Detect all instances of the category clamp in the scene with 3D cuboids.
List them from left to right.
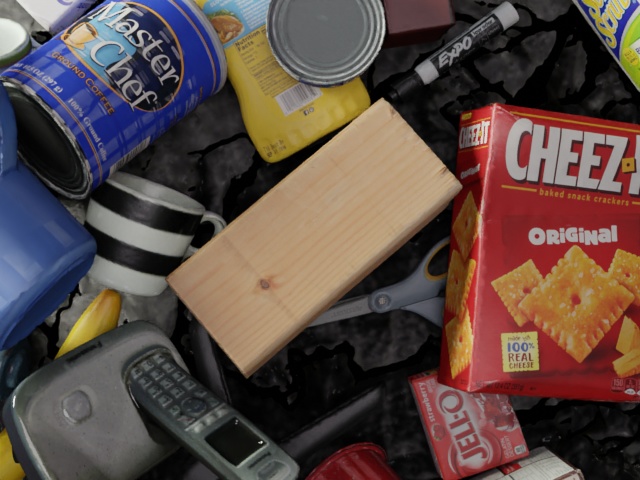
[{"bbox_3d":[-0.065,0.167,0.841,0.164,0.036,0.210,28,91,3],"label":"clamp"}]

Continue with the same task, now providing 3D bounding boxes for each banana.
[{"bbox_3d":[-0.209,0.126,0.813,0.037,0.070,0.197,34,72,2],"label":"banana"}]

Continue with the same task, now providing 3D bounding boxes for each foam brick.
[{"bbox_3d":[0.069,-0.180,0.818,0.051,0.078,0.053,-10,92,-1],"label":"foam brick"}]

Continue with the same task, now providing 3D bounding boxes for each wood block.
[{"bbox_3d":[-0.005,0.001,0.796,0.206,0.090,0.091,-40,85,-8],"label":"wood block"}]

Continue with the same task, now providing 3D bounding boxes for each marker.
[{"bbox_3d":[0.105,-0.148,0.850,0.121,0.020,0.020,-36,94,-2],"label":"marker"}]

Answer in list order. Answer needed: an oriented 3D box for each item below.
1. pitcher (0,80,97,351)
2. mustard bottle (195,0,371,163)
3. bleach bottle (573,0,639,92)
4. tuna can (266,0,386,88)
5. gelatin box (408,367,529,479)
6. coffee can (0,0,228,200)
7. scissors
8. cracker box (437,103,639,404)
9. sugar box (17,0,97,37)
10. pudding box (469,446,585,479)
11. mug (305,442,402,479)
[{"bbox_3d":[-0.266,-0.046,0.724,0.243,0.149,0.145,43,70,1],"label":"pitcher"},{"bbox_3d":[-0.046,-0.162,0.819,0.096,0.058,0.191,-30,94,2],"label":"mustard bottle"},{"bbox_3d":[0.227,-0.206,0.826,0.068,0.103,0.251,-39,88,-16],"label":"bleach bottle"},{"bbox_3d":[0.004,-0.154,0.774,0.086,0.034,0.086,0,92,-1],"label":"tuna can"},{"bbox_3d":[0.119,0.142,0.855,0.073,0.030,0.089,-18,93,-3],"label":"gelatin box"},{"bbox_3d":[-0.151,-0.111,0.767,0.103,0.103,0.140,48,62,-4],"label":"coffee can"},{"bbox_3d":[0.065,0.062,0.856,0.201,0.016,0.096,-29,94,-2],"label":"scissors"},{"bbox_3d":[0.184,0.013,0.816,0.164,0.072,0.214,6,88,-16],"label":"cracker box"},{"bbox_3d":[-0.173,-0.249,0.815,0.176,0.048,0.093,-44,94,-3],"label":"sugar box"},{"bbox_3d":[0.146,0.206,0.830,0.113,0.090,0.039,-25,93,-3],"label":"pudding box"},{"bbox_3d":[0.041,0.222,0.815,0.093,0.082,0.117,-37,138,-13],"label":"mug"}]
